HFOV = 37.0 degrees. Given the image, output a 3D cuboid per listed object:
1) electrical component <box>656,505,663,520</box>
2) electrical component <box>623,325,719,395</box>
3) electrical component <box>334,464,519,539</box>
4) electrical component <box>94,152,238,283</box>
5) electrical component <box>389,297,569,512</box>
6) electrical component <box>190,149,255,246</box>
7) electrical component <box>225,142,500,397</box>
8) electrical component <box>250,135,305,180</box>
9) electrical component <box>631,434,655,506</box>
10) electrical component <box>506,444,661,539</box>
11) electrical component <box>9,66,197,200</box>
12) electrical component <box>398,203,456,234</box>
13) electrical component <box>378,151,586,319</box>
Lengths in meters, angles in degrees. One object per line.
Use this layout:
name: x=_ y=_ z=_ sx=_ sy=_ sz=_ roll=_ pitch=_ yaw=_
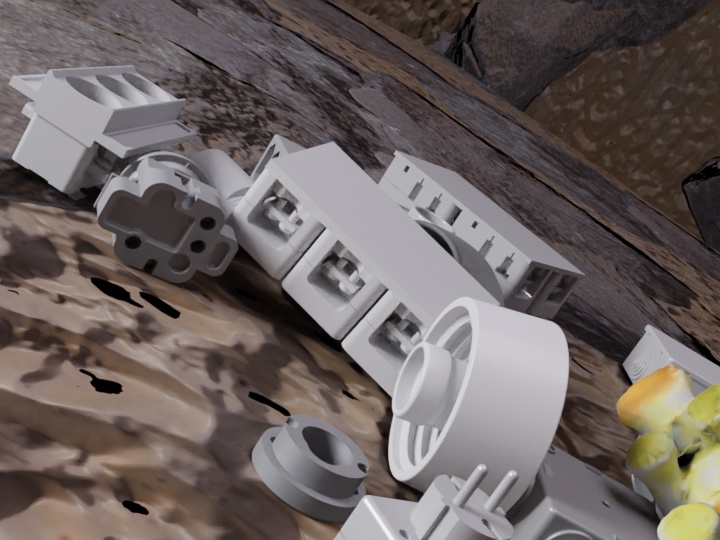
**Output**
electrical component: x=0.215 y=0.138 z=0.640 sx=0.050 sy=0.056 sz=0.089 roll=23 pitch=59 yaw=-29
electrical component: x=0.299 y=0.105 z=0.998 sx=0.100 sy=0.048 sz=0.099 roll=30 pitch=16 yaw=-8
electrical component: x=0.035 y=0.109 z=0.431 sx=0.066 sy=0.076 sz=0.047 roll=19 pitch=21 yaw=-40
electrical component: x=-0.112 y=-0.033 z=0.617 sx=0.078 sy=0.058 sz=0.057 roll=25 pitch=20 yaw=-26
electrical component: x=0.052 y=0.066 z=0.546 sx=0.060 sy=0.108 sz=0.108 roll=22 pitch=17 yaw=-12
electrical component: x=-0.084 y=-0.042 z=0.721 sx=0.043 sy=0.043 sz=0.081 roll=13 pitch=25 yaw=-50
electrical component: x=0.000 y=0.000 z=0.655 sx=0.150 sy=0.061 sz=0.089 roll=45 pitch=26 yaw=8
electrical component: x=-0.039 y=-0.059 z=0.850 sx=0.076 sy=0.047 sz=0.083 roll=25 pitch=17 yaw=-26
electrical component: x=0.219 y=0.134 z=0.721 sx=0.057 sy=0.078 sz=0.058 roll=8 pitch=20 yaw=-8
electrical component: x=0.112 y=0.136 z=0.548 sx=0.100 sy=0.048 sz=0.099 roll=30 pitch=15 yaw=-9
electrical component: x=-0.162 y=-0.088 z=0.674 sx=0.079 sy=0.063 sz=0.121 roll=33 pitch=16 yaw=3
electrical component: x=0.043 y=-0.016 z=0.853 sx=0.108 sy=0.060 sz=0.108 roll=30 pitch=16 yaw=-9
electrical component: x=0.107 y=-0.030 z=1.019 sx=0.105 sy=0.060 sz=0.186 roll=12 pitch=26 yaw=-52
